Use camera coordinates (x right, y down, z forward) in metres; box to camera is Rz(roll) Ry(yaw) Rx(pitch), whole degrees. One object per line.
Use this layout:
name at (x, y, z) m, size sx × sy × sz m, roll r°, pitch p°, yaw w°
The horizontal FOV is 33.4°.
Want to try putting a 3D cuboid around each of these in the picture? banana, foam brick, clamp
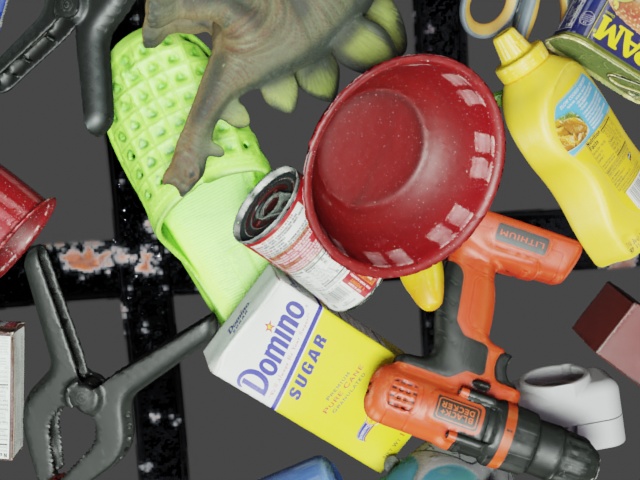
banana at (0.089, -0.040, 0.820) m, size 0.037 × 0.070 × 0.197 m, roll 41°, pitch 63°, yaw -45°
foam brick at (0.245, 0.074, 0.853) m, size 0.053 × 0.078 × 0.051 m, roll 36°, pitch 98°, yaw -7°
clamp at (-0.192, -0.171, 0.815) m, size 0.120 × 0.039 × 0.171 m, roll 14°, pitch 88°, yaw 18°
clamp at (-0.196, 0.115, 0.871) m, size 0.164 × 0.036 × 0.210 m, roll 28°, pitch 103°, yaw 4°

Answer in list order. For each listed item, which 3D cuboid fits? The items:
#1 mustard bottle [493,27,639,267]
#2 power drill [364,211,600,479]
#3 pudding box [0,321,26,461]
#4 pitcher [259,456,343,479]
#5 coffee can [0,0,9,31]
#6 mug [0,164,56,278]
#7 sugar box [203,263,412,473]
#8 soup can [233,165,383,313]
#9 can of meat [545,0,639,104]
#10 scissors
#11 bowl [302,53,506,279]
mustard bottle at (0.192, -0.079, 0.815) m, size 0.191 × 0.058 × 0.096 m, roll 54°, pitch 50°, yaw -12°
power drill at (0.143, 0.081, 0.822) m, size 0.184 × 0.057 × 0.187 m, roll 20°, pitch 71°, yaw -2°
pudding box at (-0.290, 0.121, 0.872) m, size 0.090 × 0.039 × 0.113 m, roll 4°, pitch 102°, yaw -2°
pitcher at (-0.078, 0.279, 0.867) m, size 0.243 × 0.149 × 0.145 m, roll -26°, pitch 83°, yaw 0°
coffee can at (-0.289, -0.163, 0.789) m, size 0.102 × 0.103 × 0.140 m, roll 17°, pitch 99°, yaw -4°
mug at (-0.271, -0.013, 0.829) m, size 0.081 × 0.093 × 0.117 m, roll 38°, pitch 124°, yaw -2°
sugar box at (0.005, 0.104, 0.849) m, size 0.176 × 0.048 × 0.093 m, roll 33°, pitch 98°, yaw -23°
soup can at (-0.005, 0.001, 0.796) m, size 0.102 × 0.068 × 0.068 m, roll 38°, pitch 97°, yaw -27°
can of meat at (0.238, -0.164, 0.816) m, size 0.102 × 0.057 × 0.084 m, roll 29°, pitch 88°, yaw -12°
scissors at (0.160, -0.237, 0.827) m, size 0.096 × 0.016 × 0.202 m, roll 2°, pitch 100°, yaw -5°
bowl at (0.050, -0.057, 0.751) m, size 0.161 × 0.055 × 0.162 m, roll -11°, pitch 116°, yaw -24°
